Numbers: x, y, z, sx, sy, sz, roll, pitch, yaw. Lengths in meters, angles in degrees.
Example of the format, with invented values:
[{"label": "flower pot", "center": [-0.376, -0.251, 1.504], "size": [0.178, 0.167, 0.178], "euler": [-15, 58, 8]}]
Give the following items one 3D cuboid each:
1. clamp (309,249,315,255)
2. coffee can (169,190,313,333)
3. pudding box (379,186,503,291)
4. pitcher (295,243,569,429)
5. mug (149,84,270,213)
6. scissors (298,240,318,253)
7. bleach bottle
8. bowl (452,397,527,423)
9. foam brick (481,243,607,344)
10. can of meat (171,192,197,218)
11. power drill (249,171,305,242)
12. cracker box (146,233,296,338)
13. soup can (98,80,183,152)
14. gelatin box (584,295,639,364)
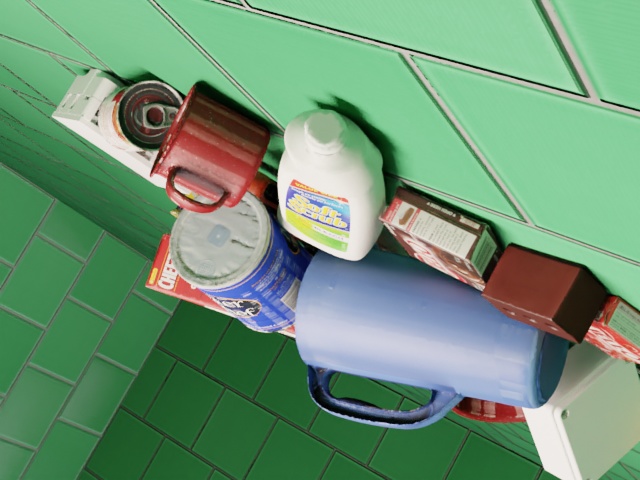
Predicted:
[{"label": "clamp", "center": [-0.007, 0.040, 1.322], "size": [0.172, 0.039, 0.120], "euler": [22, 158, 29]}, {"label": "coffee can", "center": [-0.071, 0.022, 1.049], "size": [0.103, 0.103, 0.140], "euler": [25, 169, 29]}, {"label": "pudding box", "center": [0.110, 0.002, 0.924], "size": [0.090, 0.039, 0.113], "euler": [26, 171, 25]}, {"label": "pitcher", "center": [0.104, 0.093, 1.018], "size": [0.243, 0.144, 0.149], "euler": [11, 120, 28]}, {"label": "mug", "center": [-0.099, -0.072, 0.952], "size": [0.081, 0.117, 0.093], "euler": [26, 138, -13]}, {"label": "scissors", "center": [-0.008, 0.002, 1.236], "size": [0.202, 0.016, 0.096], "euler": [41, -170, 39]}, {"label": "bleach bottle", "center": [0.004, -0.053, 0.884], "size": [0.102, 0.068, 0.251], "euler": [28, 169, 10]}, {"label": "bowl", "center": [0.224, 0.156, 1.222], "size": [0.162, 0.055, 0.162], "euler": [-1, 148, -1]}, {"label": "foam brick", "center": [0.185, 0.044, 0.879], "size": [0.078, 0.051, 0.053], "euler": [20, 167, 47]}, {"label": "can of meat", "center": [-0.106, -0.043, 1.215], "size": [0.102, 0.084, 0.057], "euler": [24, 170, 31]}, {"label": "power drill", "center": [-0.062, -0.055, 1.092], "size": [0.187, 0.057, 0.184], "euler": [31, 171, -9]}, {"label": "cracker box", "center": [-0.071, 0.059, 1.219], "size": [0.214, 0.072, 0.164], "euler": [18, 175, 7]}, {"label": "soup can", "center": [-0.178, -0.121, 1.057], "size": [0.068, 0.068, 0.102], "euler": [33, 171, -21]}, {"label": "gelatin box", "center": [0.253, 0.077, 0.917], "size": [0.089, 0.030, 0.073], "euler": [33, 171, -24]}]
